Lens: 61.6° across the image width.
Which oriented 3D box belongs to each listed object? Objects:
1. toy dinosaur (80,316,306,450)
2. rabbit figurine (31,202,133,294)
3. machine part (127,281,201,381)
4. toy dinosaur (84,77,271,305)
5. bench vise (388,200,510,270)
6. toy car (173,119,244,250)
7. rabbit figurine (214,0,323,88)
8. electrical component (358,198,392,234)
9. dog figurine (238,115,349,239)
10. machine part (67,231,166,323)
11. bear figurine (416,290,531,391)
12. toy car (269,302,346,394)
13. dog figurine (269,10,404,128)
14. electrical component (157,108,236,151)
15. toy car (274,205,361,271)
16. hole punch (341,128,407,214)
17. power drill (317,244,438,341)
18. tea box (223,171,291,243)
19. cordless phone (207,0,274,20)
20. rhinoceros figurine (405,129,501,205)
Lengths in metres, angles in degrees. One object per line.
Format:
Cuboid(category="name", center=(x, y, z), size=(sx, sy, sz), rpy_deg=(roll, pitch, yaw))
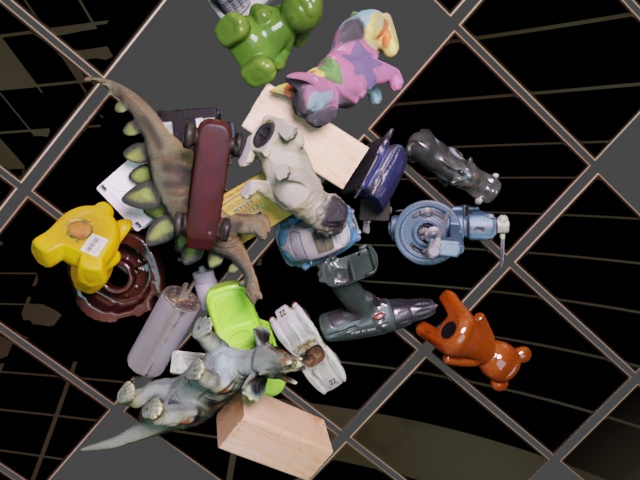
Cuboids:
Cuboid(category="toy dinosaur", center=(-0.213, 0.268, 0.954), size=(0.405, 0.131, 0.192), rpy_deg=(-35, 134, 13))
Cuboid(category="rabbit figurine", center=(-0.394, 0.018, 0.912), size=(0.122, 0.162, 0.173), rpy_deg=(14, 142, -6))
Cuboid(category="machine part", center=(-0.296, 0.173, 1.017), size=(0.079, 0.079, 0.243), rpy_deg=(28, 108, -9))
Cuboid(category="toy dinosaur", center=(-0.230, -0.094, 0.908), size=(0.199, 0.105, 0.471), rpy_deg=(-28, 90, 5))
Cuboid(category="bench vise", center=(0.228, -0.008, 0.954), size=(0.224, 0.240, 0.128), rpy_deg=(11, 105, 10))
Cuboid(category="toy car", center=(-0.174, -0.085, 0.830), size=(0.089, 0.053, 0.202), rpy_deg=(5, 103, -17))
Cuboid(category="rabbit figurine", center=(-0.062, -0.349, 0.901), size=(0.170, 0.159, 0.121), rpy_deg=(-26, 104, 21))
Cuboid(category="electrical component", center=(0.107, -0.058, 1.034), size=(0.063, 0.021, 0.094), rpy_deg=(3, 95, -5))
Cuboid(category="dog figurine", center=(-0.030, -0.105, 0.907), size=(0.190, 0.121, 0.172), rpy_deg=(29, 59, -45))
Cuboid(category="machine part", center=(-0.380, 0.066, 1.014), size=(0.179, 0.056, 0.179), rpy_deg=(-1, 100, -3))
Cuboid(category="bear figurine", center=(0.311, 0.204, 1.069), size=(0.195, 0.132, 0.120), rpy_deg=(29, 100, -27))
Cuboid(category="toy car", center=(-0.023, 0.213, 1.064), size=(0.073, 0.056, 0.201), rpy_deg=(-33, 102, 3))
Cuboid(category="dog figurine", center=(0.023, -0.288, 0.898), size=(0.219, 0.108, 0.191), rpy_deg=(-12, 95, -28))
Cuboid(category="electrical component", center=(-0.219, -0.180, 0.974), size=(0.134, 0.058, 0.114), rpy_deg=(-2, 103, -4))
Cuboid(category="toy car", center=(-0.002, -0.003, 1.000), size=(0.162, 0.103, 0.109), rpy_deg=(-16, 103, 2))
Cuboid(category="hole punch", center=(0.110, -0.114, 0.969), size=(0.092, 0.116, 0.142), rpy_deg=(32, 82, -11))
Cuboid(category="power drill", center=(0.096, 0.103, 1.012), size=(0.232, 0.086, 0.207), rpy_deg=(-18, 138, 7))
Cuboid(category="tea box", center=(-0.134, -0.057, 0.998), size=(0.170, 0.068, 0.098), rpy_deg=(-32, 100, 2))
Cuboid(category="cordless phone", center=(-0.125, -0.432, 0.865), size=(0.146, 0.184, 0.088), rpy_deg=(-40, 96, 5))
Cuboid(category="rhinoceros figurine", center=(0.244, -0.136, 0.985), size=(0.190, 0.112, 0.073), rpy_deg=(34, 95, -2))
